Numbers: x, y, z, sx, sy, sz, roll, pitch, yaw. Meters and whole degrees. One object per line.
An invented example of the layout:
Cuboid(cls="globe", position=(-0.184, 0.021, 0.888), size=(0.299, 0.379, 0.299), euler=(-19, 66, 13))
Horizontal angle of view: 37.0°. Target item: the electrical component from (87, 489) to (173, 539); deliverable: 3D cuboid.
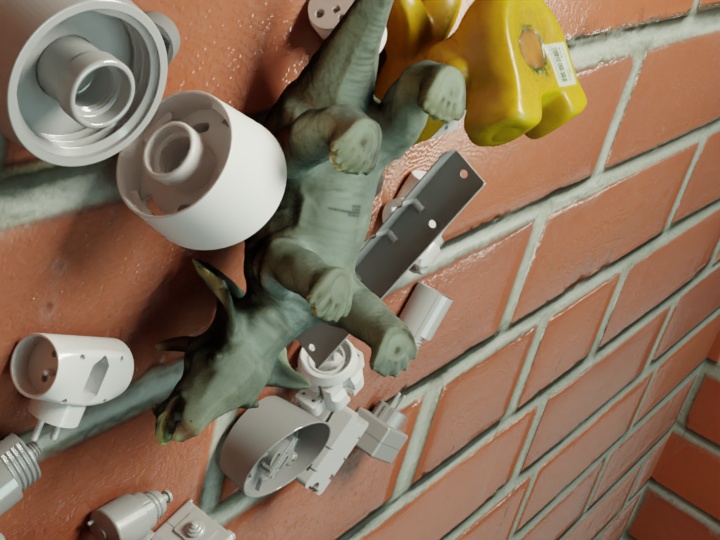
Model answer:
Cuboid(cls="electrical component", position=(-0.190, 0.206, 0.903), size=(0.078, 0.040, 0.040), euler=(-24, 137, -49))

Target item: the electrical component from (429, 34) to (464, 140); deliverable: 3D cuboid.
Cuboid(cls="electrical component", position=(0.085, -0.157, 0.961), size=(0.047, 0.076, 0.083), euler=(-26, 138, -47))

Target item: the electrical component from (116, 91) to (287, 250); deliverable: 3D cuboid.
Cuboid(cls="electrical component", position=(-0.107, -0.066, 0.705), size=(0.099, 0.099, 0.064), euler=(-58, 147, -3))

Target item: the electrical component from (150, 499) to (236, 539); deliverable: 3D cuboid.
Cuboid(cls="electrical component", position=(-0.155, 0.266, 0.999), size=(0.061, 0.062, 0.096), euler=(-42, 148, -31))

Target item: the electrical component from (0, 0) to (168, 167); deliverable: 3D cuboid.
Cuboid(cls="electrical component", position=(-0.158, -0.109, 0.596), size=(0.108, 0.060, 0.108), euler=(-30, 140, -29))

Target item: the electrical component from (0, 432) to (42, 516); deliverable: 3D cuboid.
Cuboid(cls="electrical component", position=(-0.252, 0.145, 0.733), size=(0.081, 0.043, 0.043), euler=(-40, 148, -33))

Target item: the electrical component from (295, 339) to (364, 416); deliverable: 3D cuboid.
Cuboid(cls="electrical component", position=(-0.030, 0.097, 1.045), size=(0.078, 0.058, 0.057), euler=(-46, 153, -24))

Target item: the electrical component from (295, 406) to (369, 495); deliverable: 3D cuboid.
Cuboid(cls="electrical component", position=(-0.044, 0.174, 1.101), size=(0.089, 0.056, 0.050), euler=(-55, 153, -8))

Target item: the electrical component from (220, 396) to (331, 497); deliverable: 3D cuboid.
Cuboid(cls="electrical component", position=(-0.083, 0.170, 1.022), size=(0.099, 0.064, 0.099), euler=(-41, 148, -32))

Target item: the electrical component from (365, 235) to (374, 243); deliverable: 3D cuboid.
Cuboid(cls="electrical component", position=(0.000, 0.000, 1.016), size=(0.065, 0.044, 0.044), euler=(-33, 143, -33))

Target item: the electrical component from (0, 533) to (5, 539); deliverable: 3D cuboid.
Cuboid(cls="electrical component", position=(-0.280, 0.202, 0.753), size=(0.061, 0.035, 0.035), euler=(1, 116, -57))

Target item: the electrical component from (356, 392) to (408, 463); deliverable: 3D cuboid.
Cuboid(cls="electrical component", position=(0.028, 0.174, 1.232), size=(0.076, 0.047, 0.066), euler=(-57, 153, -2))

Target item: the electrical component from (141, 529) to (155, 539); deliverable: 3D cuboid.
Cuboid(cls="electrical component", position=(-0.200, 0.254, 0.931), size=(0.066, 0.048, 0.055), euler=(-50, 144, -17))

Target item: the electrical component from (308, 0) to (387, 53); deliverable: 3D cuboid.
Cuboid(cls="electrical component", position=(-0.010, -0.185, 0.806), size=(0.045, 0.045, 0.055), euler=(-58, 153, -3))

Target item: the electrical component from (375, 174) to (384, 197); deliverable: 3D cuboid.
Cuboid(cls="electrical component", position=(-0.011, -0.087, 0.894), size=(0.055, 0.055, 0.047), euler=(-47, 147, -23))

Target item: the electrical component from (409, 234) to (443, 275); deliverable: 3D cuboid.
Cuboid(cls="electrical component", position=(0.069, -0.026, 1.113), size=(0.061, 0.035, 0.035), euler=(-52, 152, -20))

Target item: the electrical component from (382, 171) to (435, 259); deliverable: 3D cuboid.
Cuboid(cls="electrical component", position=(0.048, -0.052, 1.040), size=(0.079, 0.043, 0.077), euler=(-11, 127, -56))

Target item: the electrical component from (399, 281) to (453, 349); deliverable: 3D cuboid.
Cuboid(cls="electrical component", position=(0.064, 0.058, 1.179), size=(0.081, 0.043, 0.043), euler=(-61, 153, 4))

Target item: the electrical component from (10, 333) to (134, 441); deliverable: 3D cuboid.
Cuboid(cls="electrical component", position=(-0.205, 0.083, 0.746), size=(0.077, 0.043, 0.079), euler=(12, 103, -62))
